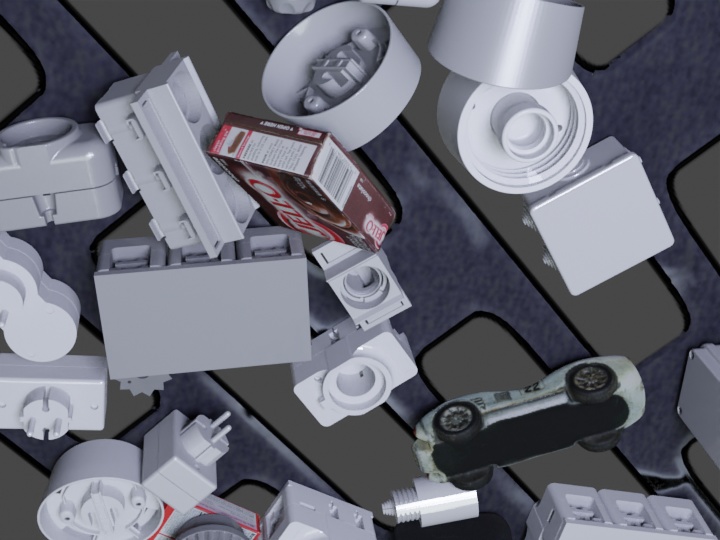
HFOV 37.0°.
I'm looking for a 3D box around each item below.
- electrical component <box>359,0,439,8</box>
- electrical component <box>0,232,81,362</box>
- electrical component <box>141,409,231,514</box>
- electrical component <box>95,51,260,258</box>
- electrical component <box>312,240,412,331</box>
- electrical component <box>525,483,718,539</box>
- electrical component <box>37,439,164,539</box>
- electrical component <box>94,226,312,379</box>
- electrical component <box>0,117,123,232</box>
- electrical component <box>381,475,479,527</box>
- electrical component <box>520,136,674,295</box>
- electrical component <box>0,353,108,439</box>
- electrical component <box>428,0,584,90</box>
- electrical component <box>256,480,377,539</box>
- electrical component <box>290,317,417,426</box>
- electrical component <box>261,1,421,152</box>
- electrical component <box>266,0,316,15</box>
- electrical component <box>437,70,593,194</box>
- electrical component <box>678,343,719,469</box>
[{"bbox_3d":[0.032,-0.222,0.700,0.059,0.053,0.095,2,118,-10],"label":"electrical component"},{"bbox_3d":[-0.258,0.015,0.771,0.052,0.073,0.138,-33,118,9],"label":"electrical component"},{"bbox_3d":[-0.132,0.143,0.865,0.077,0.065,0.047,-40,117,13],"label":"electrical component"},{"bbox_3d":[-0.126,-0.077,0.744,0.063,0.078,0.121,-12,121,20],"label":"electrical component"},{"bbox_3d":[0.000,0.000,0.810,0.042,0.063,0.081,-29,119,7],"label":"electrical component"},{"bbox_3d":[0.233,0.252,0.986,0.150,0.061,0.089,10,116,-14],"label":"electrical component"},{"bbox_3d":[-0.210,0.188,0.878,0.099,0.064,0.099,-4,119,-7],"label":"electrical component"},{"bbox_3d":[-0.115,0.021,0.804,0.150,0.061,0.089,-5,119,-6],"label":"electrical component"},{"bbox_3d":[-0.217,-0.068,0.744,0.095,0.053,0.059,-8,119,-5],"label":"electrical component"},{"bbox_3d":[0.059,0.201,0.941,0.081,0.043,0.043,-10,119,-4],"label":"electrical component"},{"bbox_3d":[0.179,-0.043,0.824,0.100,0.048,0.099,-28,119,7],"label":"electrical component"},{"bbox_3d":[-0.238,0.104,0.821,0.083,0.075,0.047,3,118,-11],"label":"electrical component"},{"bbox_3d":[0.099,-0.162,0.719,0.099,0.099,0.064,9,111,-14],"label":"electrical component"},{"bbox_3d":[-0.060,0.273,0.950,0.089,0.061,0.150,26,111,-21],"label":"electrical component"},{"bbox_3d":[-0.006,0.077,0.856,0.089,0.055,0.050,-32,118,8],"label":"electrical component"},{"bbox_3d":[-0.011,-0.129,0.722,0.099,0.099,0.064,-40,123,13],"label":"electrical component"},{"bbox_3d":[-0.045,-0.202,0.710,0.035,0.035,0.061,-1,117,-8],"label":"electrical component"},{"bbox_3d":[0.114,-0.106,0.772,0.108,0.060,0.108,-4,118,-7],"label":"electrical component"},{"bbox_3d":[0.319,0.119,0.898,0.057,0.113,0.078,-3,119,-10],"label":"electrical component"}]
